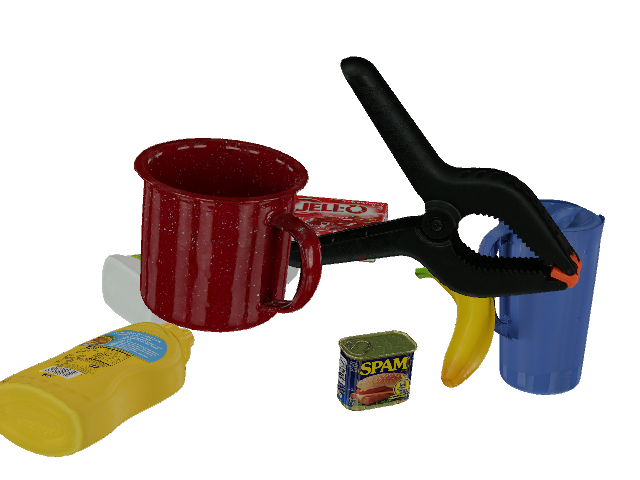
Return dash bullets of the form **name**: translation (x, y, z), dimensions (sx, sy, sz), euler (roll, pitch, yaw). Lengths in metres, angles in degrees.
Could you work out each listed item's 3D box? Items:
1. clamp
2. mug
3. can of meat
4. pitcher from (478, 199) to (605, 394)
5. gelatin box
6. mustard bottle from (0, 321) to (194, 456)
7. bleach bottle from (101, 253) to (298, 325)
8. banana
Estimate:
- **clamp**: translation (0.081, -0.027, 0.730), dimensions (0.210, 0.165, 0.036), euler (18, 28, 11)
- **mug**: translation (-0.047, 0.001, 0.579), dimensions (0.117, 0.081, 0.093), euler (22, 28, 30)
- **can of meat**: translation (0.073, 0.173, 1.417), dimensions (0.102, 0.084, 0.057), euler (-6, 25, -21)
- **pitcher**: translation (0.285, 0.076, 1.397), dimensions (0.149, 0.243, 0.144), euler (6, 20, 16)
- **gelatin box**: translation (0.010, -0.012, 0.930), dimensions (0.089, 0.030, 0.073), euler (6, 24, 10)
- **mustard bottle**: translation (-0.166, 0.109, 0.861), dimensions (0.096, 0.058, 0.191), euler (6, 18, 30)
- **bleach bottle**: translation (-0.123, 0.038, 1.253), dimensions (0.250, 0.068, 0.103), euler (-13, 29, -41)
- **banana**: translation (0.142, 0.075, 1.068), dimensions (0.070, 0.037, 0.198), euler (-30, 27, 13)
